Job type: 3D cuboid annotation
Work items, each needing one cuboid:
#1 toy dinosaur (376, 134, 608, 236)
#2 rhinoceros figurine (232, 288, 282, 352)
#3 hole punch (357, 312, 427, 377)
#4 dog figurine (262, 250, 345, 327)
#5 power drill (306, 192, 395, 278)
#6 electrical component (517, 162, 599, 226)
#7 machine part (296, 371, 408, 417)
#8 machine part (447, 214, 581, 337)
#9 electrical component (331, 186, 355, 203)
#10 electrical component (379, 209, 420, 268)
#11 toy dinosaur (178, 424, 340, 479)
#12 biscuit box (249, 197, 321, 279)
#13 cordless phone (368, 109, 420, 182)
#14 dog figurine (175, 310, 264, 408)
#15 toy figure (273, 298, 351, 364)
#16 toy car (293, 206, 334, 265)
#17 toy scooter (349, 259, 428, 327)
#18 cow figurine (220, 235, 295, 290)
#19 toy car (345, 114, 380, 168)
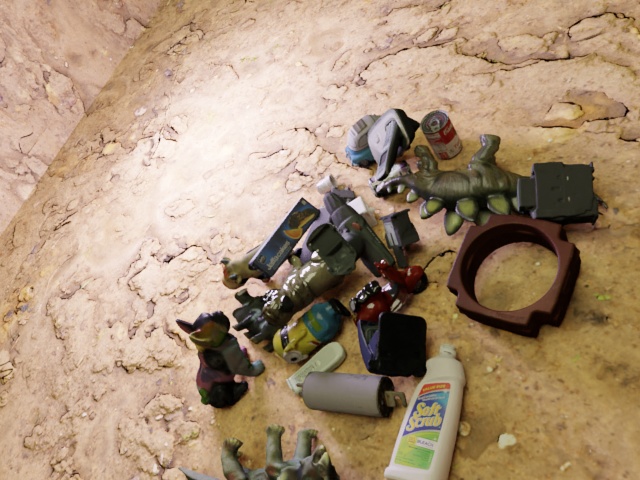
[{"bbox_3d":[0.332,-0.110,1.123,0.472,0.105,0.198,-3,65,29],"label":"toy dinosaur"},{"bbox_3d":[-0.150,0.182,1.276,0.112,0.073,0.191,-52,45,-5],"label":"rhinoceros figurine"},{"bbox_3d":[0.134,0.201,1.021,0.092,0.142,0.115,-22,59,57],"label":"hole punch"},{"bbox_3d":[-0.026,0.102,1.159,0.172,0.121,0.190,-35,13,33],"label":"dog figurine"},{"bbox_3d":[0.050,-0.007,1.145,0.086,0.207,0.232,-45,80,19],"label":"power drill"},{"bbox_3d":[0.435,-0.083,0.992,0.134,0.058,0.115,-2,68,17],"label":"electrical component"},{"bbox_3d":[0.054,0.296,1.040,0.243,0.079,0.079,-6,56,34],"label":"machine part"},{"bbox_3d":[0.352,0.062,0.978,0.202,0.087,0.201,14,73,38],"label":"machine part"},{"bbox_3d":[0.055,-0.108,1.346,0.063,0.021,0.094,3,33,-3],"label":"electrical component"},{"bbox_3d":[0.178,-0.004,1.166,0.048,0.119,0.075,-20,-1,-19],"label":"electrical component"},{"bbox_3d":[-0.111,0.468,1.015,0.405,0.131,0.192,-29,46,24],"label":"toy dinosaur"},{"bbox_3d":[-0.082,-0.004,1.261,0.202,0.063,0.059,-54,6,-18],"label":"biscuit box"},{"bbox_3d":[0.153,-0.197,1.244,0.146,0.089,0.184,-39,28,61],"label":"cordless phone"},{"bbox_3d":[-0.244,0.258,1.187,0.191,0.219,0.109,-49,41,-6],"label":"dog figurine"},{"bbox_3d":[-0.021,0.195,1.169,0.180,0.082,0.089,-43,32,8],"label":"toy figure"},{"bbox_3d":[-0.003,-0.004,1.318,0.074,0.056,0.202,3,59,40],"label":"toy car"},{"bbox_3d":[0.125,0.102,1.089,0.184,0.135,0.075,-41,46,6],"label":"toy scooter"},{"bbox_3d":[-0.159,0.057,1.327,0.195,0.127,0.085,-36,62,7],"label":"cow figurine"},{"bbox_3d":[0.126,-0.268,1.383,0.162,0.102,0.109,-33,44,9],"label":"toy car"}]
